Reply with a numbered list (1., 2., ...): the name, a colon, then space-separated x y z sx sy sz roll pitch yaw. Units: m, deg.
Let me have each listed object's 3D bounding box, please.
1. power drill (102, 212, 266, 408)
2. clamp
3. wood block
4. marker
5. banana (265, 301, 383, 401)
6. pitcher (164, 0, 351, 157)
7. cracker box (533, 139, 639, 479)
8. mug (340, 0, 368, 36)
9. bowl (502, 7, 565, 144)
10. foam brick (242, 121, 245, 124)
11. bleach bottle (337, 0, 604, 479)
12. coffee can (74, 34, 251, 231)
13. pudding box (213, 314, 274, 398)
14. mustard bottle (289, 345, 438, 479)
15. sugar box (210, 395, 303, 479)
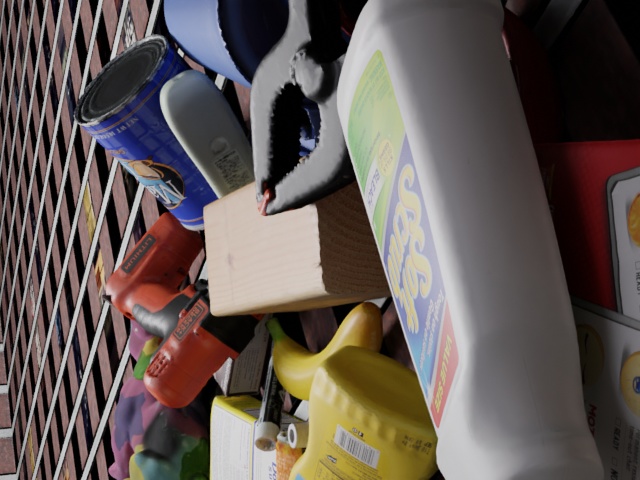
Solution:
1. power drill: -0.107 0.038 0.935 0.184 0.057 0.188 -50 32 -4
2. clamp: 0.001 -0.105 0.593 0.165 0.036 0.210 52 134 25
3. wood block: -0.006 0.001 0.753 0.206 0.090 0.091 164 103 -64
4. marker: -0.036 0.120 0.873 0.121 0.020 0.020 -82 9 -50
5. banana: 0.002 0.088 0.799 0.198 0.037 0.069 -18 97 64
6. pitcher: -0.040 -0.163 0.798 0.149 0.144 0.243 -58 23 0
7. cracker box: 0.161 0.043 0.401 0.214 0.072 0.164 -173 82 -66
8. mug: 0.054 -0.183 0.632 0.117 0.093 0.081 -30 53 29
9. bowl: 0.086 -0.063 0.588 0.162 0.055 0.162 179 90 -67
10. foam brick: -0.114 -0.085 1.026 0.051 0.078 0.053 154 113 -66
11. bleach bottle: 0.066 0.016 0.443 0.103 0.068 0.251 110 152 -55
12. coffee can: -0.125 -0.090 0.916 0.103 0.140 0.103 -29 35 22
13. pudding box: -0.078 0.076 0.996 0.090 0.039 0.113 -133 47 -57
14. mustard bottle: 0.025 0.169 0.716 0.096 0.058 0.192 29 126 23
15. sugar box: -0.047 0.195 0.925 0.176 0.048 0.093 7 96 63
